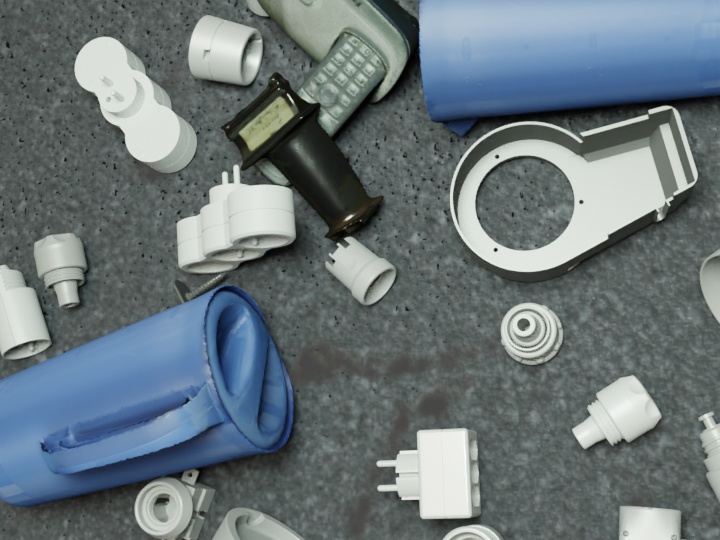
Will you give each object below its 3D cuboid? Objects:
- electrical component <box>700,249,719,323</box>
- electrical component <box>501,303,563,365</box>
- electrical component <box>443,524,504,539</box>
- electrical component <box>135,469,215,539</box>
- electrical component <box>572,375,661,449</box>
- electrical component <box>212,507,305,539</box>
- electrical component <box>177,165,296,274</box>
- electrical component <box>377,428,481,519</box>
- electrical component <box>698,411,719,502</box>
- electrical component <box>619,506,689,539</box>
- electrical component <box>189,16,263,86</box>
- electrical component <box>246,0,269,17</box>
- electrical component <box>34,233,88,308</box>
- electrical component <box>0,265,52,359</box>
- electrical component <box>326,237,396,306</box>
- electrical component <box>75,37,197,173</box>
[{"bbox_3d":[0.294,0.017,0.762,0.064,0.099,0.099,-41,72,-2],"label":"electrical component"},{"bbox_3d":[0.128,0.046,0.818,0.048,0.062,0.048,-3,78,15],"label":"electrical component"},{"bbox_3d":[0.085,0.213,0.802,0.045,0.055,0.045,-3,79,15],"label":"electrical component"},{"bbox_3d":[-0.151,0.192,0.872,0.048,0.055,0.066,19,85,18],"label":"electrical component"},{"bbox_3d":[0.189,0.109,0.799,0.062,0.043,0.043,-34,72,8],"label":"electrical component"},{"bbox_3d":[-0.074,0.239,0.817,0.108,0.108,0.060,39,97,19],"label":"electrical component"},{"bbox_3d":[-0.104,-0.048,0.879,0.138,0.052,0.073,-21,70,51],"label":"electrical component"},{"bbox_3d":[0.050,0.157,0.827,0.077,0.047,0.065,-5,78,15],"label":"electrical component"},{"bbox_3d":[0.267,0.140,0.773,0.040,0.040,0.078,-27,73,9],"label":"electrical component"},{"bbox_3d":[0.225,0.211,0.769,0.079,0.043,0.077,1,80,15],"label":"electrical component"},{"bbox_3d":[-0.116,-0.190,0.938,0.047,0.055,0.055,15,84,14],"label":"electrical component"},{"bbox_3d":[-0.084,-0.254,0.932,0.040,0.078,0.040,-2,68,4],"label":"electrical component"},{"bbox_3d":[-0.262,0.002,0.947,0.043,0.043,0.062,-18,77,12],"label":"electrical component"},{"bbox_3d":[-0.307,0.034,0.953,0.043,0.043,0.081,-25,74,10],"label":"electrical component"},{"bbox_3d":[0.000,0.000,0.877,0.046,0.040,0.040,40,92,25],"label":"electrical component"},{"bbox_3d":[-0.205,-0.150,0.944,0.052,0.074,0.138,-40,72,5],"label":"electrical component"}]
